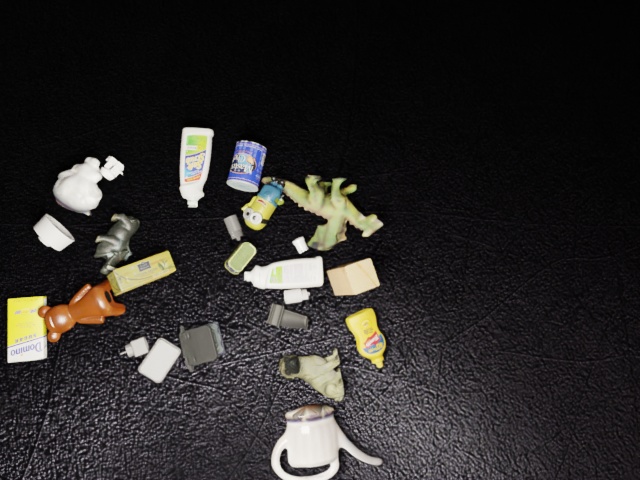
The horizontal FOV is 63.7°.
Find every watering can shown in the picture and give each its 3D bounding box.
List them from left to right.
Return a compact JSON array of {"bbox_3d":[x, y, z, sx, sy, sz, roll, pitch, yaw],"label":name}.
[{"bbox_3d":[0.019,0.622,1.592,0.348,0.226,0.103,-3,-9,-15],"label":"watering can"}]

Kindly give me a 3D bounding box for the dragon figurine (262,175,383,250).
[{"bbox_3d":[0.005,-0.086,1.718,0.410,0.244,0.122,3,-4,2],"label":"dragon figurine"}]

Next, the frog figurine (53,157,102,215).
[{"bbox_3d":[-0.699,-0.166,1.518,0.138,0.159,0.123,35,7,12],"label":"frog figurine"}]
